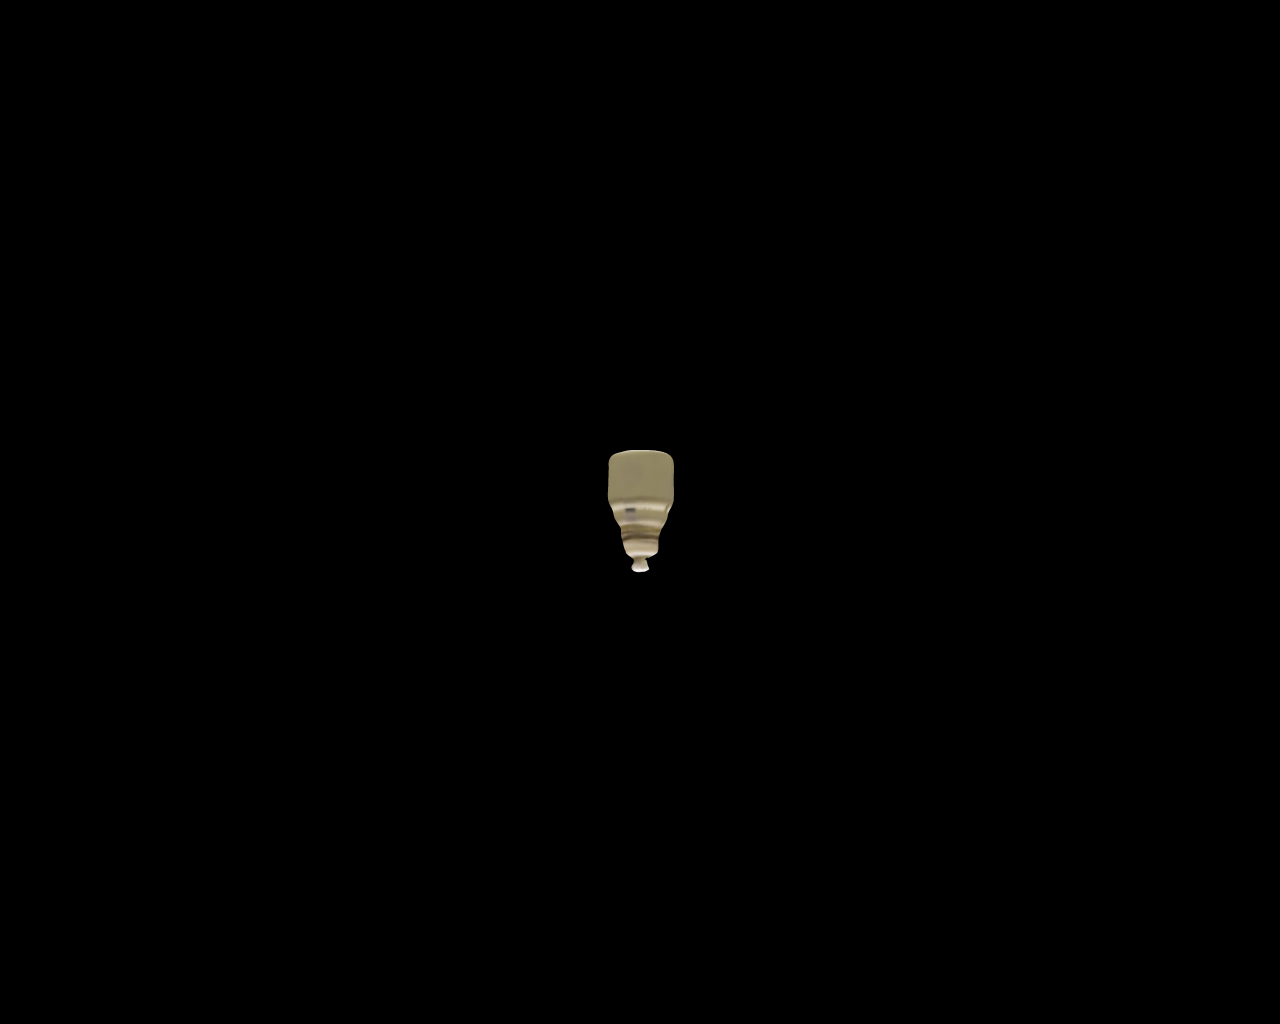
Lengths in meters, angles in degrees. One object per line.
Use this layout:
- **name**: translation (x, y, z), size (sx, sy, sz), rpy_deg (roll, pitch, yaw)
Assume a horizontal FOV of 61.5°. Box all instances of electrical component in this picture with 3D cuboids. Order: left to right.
- **electrical component**: translation (0.001, -0.003, 0.650), size (0.040, 0.078, 0.040), rpy_deg (0, -7, 0)
